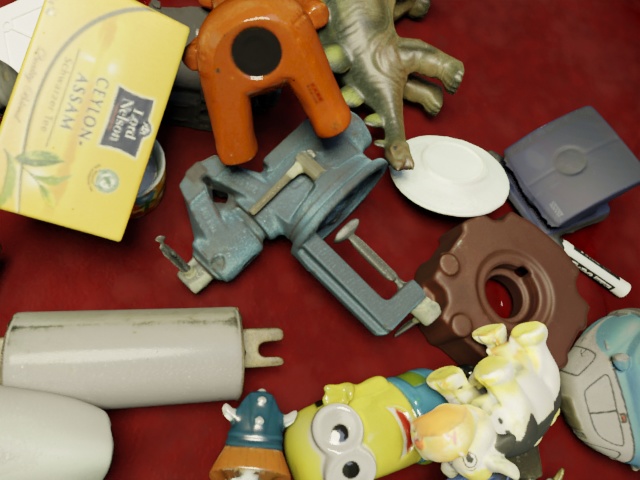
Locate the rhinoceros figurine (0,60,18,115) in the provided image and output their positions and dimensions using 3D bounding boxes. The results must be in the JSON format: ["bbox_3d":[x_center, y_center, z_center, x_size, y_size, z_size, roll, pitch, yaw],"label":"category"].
[{"bbox_3d":[-0.325,-0.102,0.412,0.190,0.073,0.112,-18,75,2],"label":"rhinoceros figurine"}]

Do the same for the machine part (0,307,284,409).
[{"bbox_3d":[-0.148,0.093,0.421,0.243,0.079,0.079,0,71,-17],"label":"machine part"}]

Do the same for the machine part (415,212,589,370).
[{"bbox_3d":[0.185,0.057,0.543,0.179,0.056,0.179,6,69,-16],"label":"machine part"}]

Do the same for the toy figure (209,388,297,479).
[{"bbox_3d":[-0.054,0.184,0.382,0.064,0.058,0.154,33,39,-27],"label":"toy figure"}]

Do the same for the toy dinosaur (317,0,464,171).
[{"bbox_3d":[0.042,-0.280,0.598,0.199,0.105,0.471,0,66,-13],"label":"toy dinosaur"}]

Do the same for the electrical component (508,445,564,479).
[{"bbox_3d":[0.181,0.190,0.499,0.078,0.045,0.102,9,69,-14],"label":"electrical component"}]

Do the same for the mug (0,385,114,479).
[{"bbox_3d":[-0.187,0.140,0.335,0.107,0.110,0.080,14,109,-38],"label":"mug"}]

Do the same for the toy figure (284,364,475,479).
[{"bbox_3d":[0.057,0.160,0.456,0.180,0.089,0.082,-11,55,-30],"label":"toy figure"}]

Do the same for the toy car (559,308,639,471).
[{"bbox_3d":[0.286,0.151,0.523,0.103,0.109,0.161,-9,85,4],"label":"toy car"}]

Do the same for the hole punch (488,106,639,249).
[{"bbox_3d":[0.270,-0.073,0.588,0.116,0.092,0.142,-19,68,-19],"label":"hole punch"}]

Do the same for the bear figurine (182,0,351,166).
[{"bbox_3d":[-0.052,-0.171,0.469,0.120,0.131,0.196,-17,34,3],"label":"bear figurine"}]

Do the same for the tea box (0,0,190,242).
[{"bbox_3d":[-0.173,-0.093,0.397,0.098,0.068,0.169,17,87,-28],"label":"tea box"}]

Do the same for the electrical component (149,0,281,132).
[{"bbox_3d":[-0.106,-0.170,0.538,0.134,0.058,0.115,1,72,-15],"label":"electrical component"}]

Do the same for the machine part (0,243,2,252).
[{"bbox_3d":[-0.296,0.056,0.323,0.087,0.201,0.201,17,68,-6],"label":"machine part"}]

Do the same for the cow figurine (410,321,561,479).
[{"bbox_3d":[0.133,0.137,0.417,0.167,0.068,0.098,-28,97,-43],"label":"cow figurine"}]

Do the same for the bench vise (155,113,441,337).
[{"bbox_3d":[-0.002,0.002,0.476,0.241,0.129,0.223,44,68,7],"label":"bench vise"}]
